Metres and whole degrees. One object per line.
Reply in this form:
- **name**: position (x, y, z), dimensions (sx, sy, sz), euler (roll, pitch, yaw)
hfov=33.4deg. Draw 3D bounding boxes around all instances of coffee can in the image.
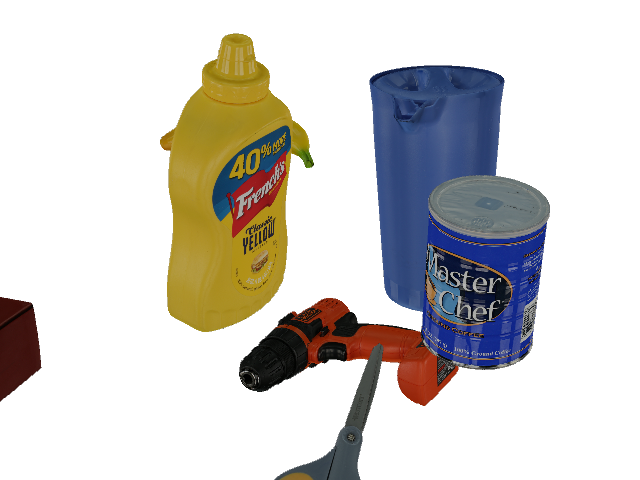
- **coffee can**: position (0.143, 0.027, 0.940), dimensions (0.103, 0.140, 0.103), euler (0, 30, 0)

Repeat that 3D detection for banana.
- **banana**: position (-0.096, -0.130, 1.305), dimensions (0.198, 0.037, 0.069), euler (7, 40, 15)

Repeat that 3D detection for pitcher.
- **pitcher**: position (0.124, -0.058, 1.108), dimensions (0.149, 0.243, 0.145), euler (-9, 23, -16)

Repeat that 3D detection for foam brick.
- **foam brick**: position (-0.233, 0.077, 0.714), dimensions (0.053, 0.051, 0.078), euler (9, 28, 24)

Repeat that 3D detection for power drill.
- **power drill**: position (0.033, 0.115, 1.076), dimensions (0.188, 0.057, 0.184), euler (9, 23, 28)

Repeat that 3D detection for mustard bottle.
- **mustard bottle**: position (-0.056, -0.040, 0.683), dimensions (0.058, 0.192, 0.096), euler (26, 39, 28)

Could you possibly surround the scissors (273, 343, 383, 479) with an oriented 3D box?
- **scissors**: position (0.003, 0.158, 0.822), dimensions (0.096, 0.201, 0.016), euler (9, -39, -9)
